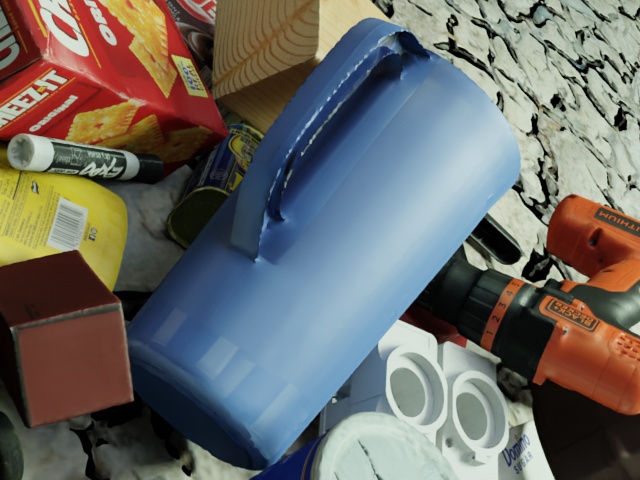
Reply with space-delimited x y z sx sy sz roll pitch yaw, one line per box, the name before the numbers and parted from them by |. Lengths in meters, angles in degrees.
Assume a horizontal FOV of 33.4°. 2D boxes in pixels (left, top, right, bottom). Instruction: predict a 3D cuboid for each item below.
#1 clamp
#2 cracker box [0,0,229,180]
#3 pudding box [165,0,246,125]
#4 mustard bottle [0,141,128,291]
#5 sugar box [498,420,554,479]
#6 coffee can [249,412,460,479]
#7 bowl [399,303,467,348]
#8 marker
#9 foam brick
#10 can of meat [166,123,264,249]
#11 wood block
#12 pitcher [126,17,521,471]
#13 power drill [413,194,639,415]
clamp | 0.107 -0.038 0.907 0.120 0.039 0.171 4 57 -55
cracker box | -0.152 -0.131 0.621 0.164 0.072 0.213 63 14 14
pudding box | -0.078 -0.139 0.793 0.113 0.039 0.089 50 35 -3
mustard bottle | -0.196 -0.022 0.554 0.191 0.058 0.096 30 46 -28
sugar box | 0.156 0.218 0.739 0.093 0.048 0.176 -3 59 -50
coffee can | -0.006 0.161 0.534 0.102 0.141 0.103 28 43 -29
bowl | 0.057 0.042 0.772 0.162 0.055 0.162 28 42 -29
marker | -0.126 -0.044 0.597 0.020 0.020 0.121 62 22 14
foam brick | -0.127 0.045 0.507 0.052 0.051 0.078 -13 24 -23
can of meat | -0.043 -0.019 0.717 0.102 0.058 0.084 37 37 -19
wood block | 0.023 -0.103 0.779 0.205 0.091 0.090 33 49 -46
pitcher | -0.004 0.001 0.604 0.149 0.145 0.242 45 66 -14
power drill | 0.166 0.032 0.749 0.185 0.057 0.187 28 36 19
